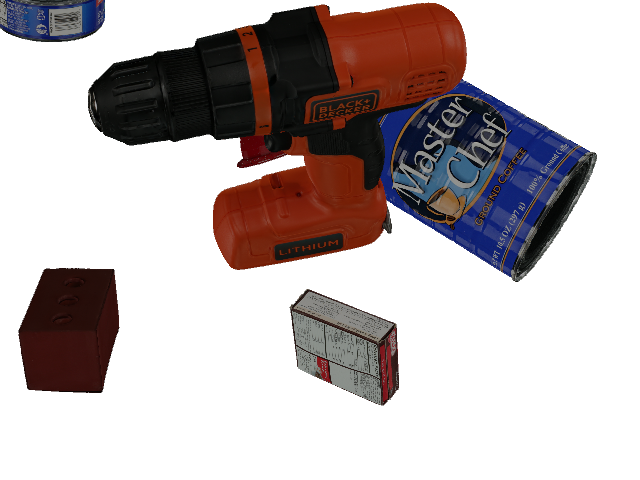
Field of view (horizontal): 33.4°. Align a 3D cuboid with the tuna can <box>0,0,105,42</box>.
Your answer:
[{"bbox_3d":[-0.207,-0.184,0.815,0.086,0.034,0.086,5,36,-4],"label":"tuna can"}]

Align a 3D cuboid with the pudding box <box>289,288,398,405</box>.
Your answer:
[{"bbox_3d":[0.025,0.109,1.097,0.114,0.090,0.039,19,42,28],"label":"pudding box"}]

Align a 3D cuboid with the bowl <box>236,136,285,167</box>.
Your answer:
[{"bbox_3d":[-0.009,-0.119,0.939,0.162,0.055,0.162,-22,10,4],"label":"bowl"}]

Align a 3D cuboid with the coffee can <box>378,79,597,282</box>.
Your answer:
[{"bbox_3d":[0.104,-0.051,0.743,0.140,0.103,0.102,33,11,18],"label":"coffee can"}]

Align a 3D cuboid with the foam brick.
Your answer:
[{"bbox_3d":[-0.172,0.061,0.739,0.053,0.051,0.078,1,31,-1],"label":"foam brick"}]

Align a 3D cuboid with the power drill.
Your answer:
[{"bbox_3d":[-0.023,-0.049,0.574,0.184,0.057,0.188,-10,-24,-8],"label":"power drill"}]
